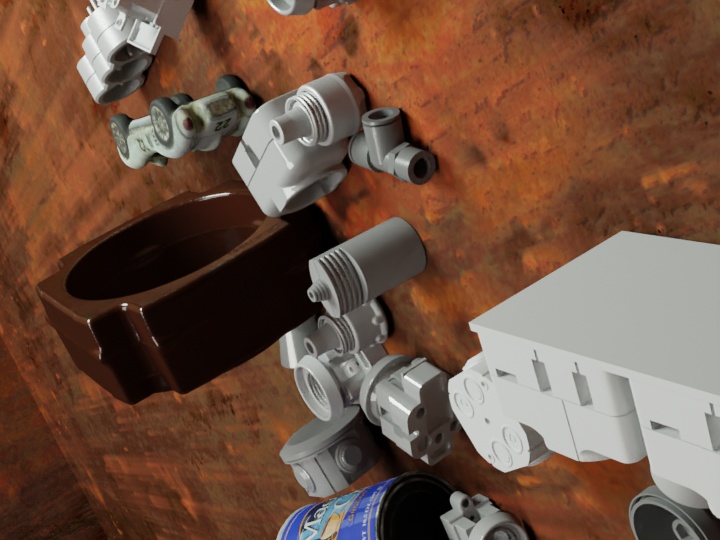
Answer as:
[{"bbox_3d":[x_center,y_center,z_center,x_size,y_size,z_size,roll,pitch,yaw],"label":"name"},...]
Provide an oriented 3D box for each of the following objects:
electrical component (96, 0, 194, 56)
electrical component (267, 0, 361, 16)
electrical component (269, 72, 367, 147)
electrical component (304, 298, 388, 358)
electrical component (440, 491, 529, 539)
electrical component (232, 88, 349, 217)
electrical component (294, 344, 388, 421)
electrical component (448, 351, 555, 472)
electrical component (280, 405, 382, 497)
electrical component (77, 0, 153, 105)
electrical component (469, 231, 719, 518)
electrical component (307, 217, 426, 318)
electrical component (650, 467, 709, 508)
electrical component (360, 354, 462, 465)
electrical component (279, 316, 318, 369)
[{"bbox_3d":[-0.163,-0.212,0.827,0.042,0.064,0.081,31,99,45],"label":"electrical component"},{"bbox_3d":[-0.027,-0.179,0.633,0.048,0.055,0.066,45,150,31],"label":"electrical component"},{"bbox_3d":[-0.029,-0.101,0.705,0.043,0.062,0.043,43,149,35],"label":"electrical component"},{"bbox_3d":[-0.013,0.045,0.820,0.048,0.062,0.048,43,149,34],"label":"electrical component"},{"bbox_3d":[0.094,0.199,0.796,0.066,0.048,0.055,67,162,-10],"label":"electrical component"},{"bbox_3d":[-0.048,-0.080,0.771,0.059,0.054,0.095,58,154,9],"label":"electrical component"},{"bbox_3d":[-0.016,0.087,0.873,0.058,0.057,0.078,57,154,10],"label":"electrical component"},{"bbox_3d":[0.097,0.082,0.665,0.080,0.051,0.080,43,149,35],"label":"electrical component"},{"bbox_3d":[-0.025,0.157,0.935,0.051,0.080,0.080,60,155,-7],"label":"electrical component"},{"bbox_3d":[-0.227,-0.211,0.973,0.073,0.052,0.138,60,155,4],"label":"electrical component"},{"bbox_3d":[0.151,0.042,0.464,0.186,0.105,0.060,15,128,57],"label":"electrical component"},{"bbox_3d":[0.000,0.000,0.730,0.043,0.081,0.043,43,149,35],"label":"electrical component"},{"bbox_3d":[0.172,0.085,0.539,0.045,0.045,0.055,41,147,37],"label":"electrical component"},{"bbox_3d":[0.037,0.096,0.785,0.057,0.058,0.078,30,140,43],"label":"electrical component"},{"bbox_3d":[-0.054,0.047,0.924,0.044,0.044,0.065,16,124,56],"label":"electrical component"}]
